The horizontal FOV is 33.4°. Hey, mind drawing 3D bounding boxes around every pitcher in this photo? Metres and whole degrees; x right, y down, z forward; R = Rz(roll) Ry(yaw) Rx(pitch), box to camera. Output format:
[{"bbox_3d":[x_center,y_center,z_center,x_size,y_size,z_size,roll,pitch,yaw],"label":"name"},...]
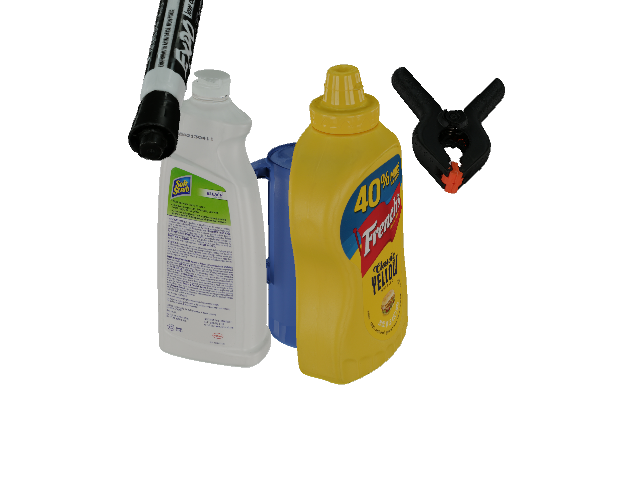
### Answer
[{"bbox_3d":[-0.015,0.007,1.307,0.149,0.243,0.144,16,24,28],"label":"pitcher"}]

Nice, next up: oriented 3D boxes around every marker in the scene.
[{"bbox_3d":[-0.062,-0.076,0.443,0.020,0.121,0.020,1,-45,1],"label":"marker"}]

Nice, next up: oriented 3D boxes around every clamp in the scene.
[{"bbox_3d":[0.123,-0.120,1.090,0.120,0.039,0.171,8,44,8],"label":"clamp"}]

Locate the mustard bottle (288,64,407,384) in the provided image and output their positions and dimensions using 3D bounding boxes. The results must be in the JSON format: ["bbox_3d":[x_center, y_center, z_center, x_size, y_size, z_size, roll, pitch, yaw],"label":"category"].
[{"bbox_3d":[0.018,-0.014,0.657,0.058,0.192,0.096,13,32,30],"label":"mustard bottle"}]

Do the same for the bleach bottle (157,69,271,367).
[{"bbox_3d":[-0.088,-0.019,0.912,0.102,0.251,0.068,8,23,9],"label":"bleach bottle"}]
